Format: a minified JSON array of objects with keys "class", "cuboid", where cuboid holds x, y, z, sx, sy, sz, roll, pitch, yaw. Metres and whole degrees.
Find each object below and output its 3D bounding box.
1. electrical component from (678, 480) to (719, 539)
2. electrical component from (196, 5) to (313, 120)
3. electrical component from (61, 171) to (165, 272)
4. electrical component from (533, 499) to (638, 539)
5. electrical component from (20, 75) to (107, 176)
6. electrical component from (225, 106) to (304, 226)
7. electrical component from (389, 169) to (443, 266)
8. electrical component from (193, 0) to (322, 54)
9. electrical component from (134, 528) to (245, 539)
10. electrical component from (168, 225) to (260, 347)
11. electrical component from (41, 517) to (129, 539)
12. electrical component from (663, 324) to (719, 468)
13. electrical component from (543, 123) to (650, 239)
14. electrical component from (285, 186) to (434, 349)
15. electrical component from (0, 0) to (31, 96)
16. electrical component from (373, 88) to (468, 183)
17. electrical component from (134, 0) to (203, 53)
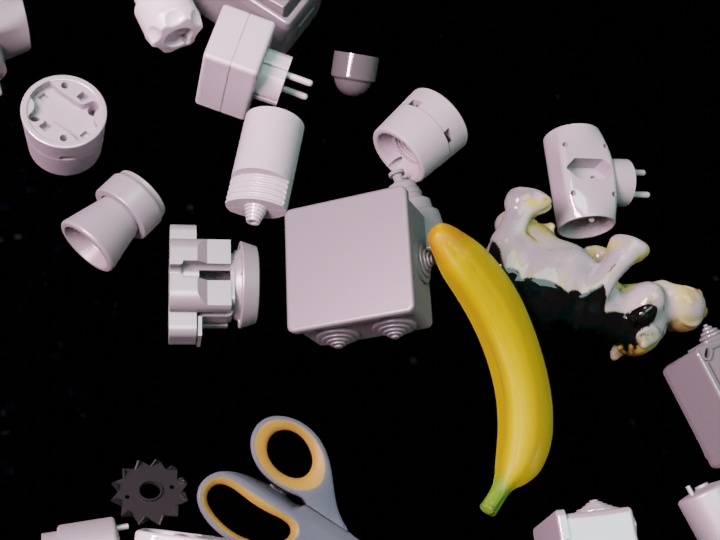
[{"class":"electrical component","cuboid":[0.251,0.179,0.736,0.040,0.040,0.078,-21,75,-21]},{"class":"electrical component","cuboid":[-0.072,-0.141,0.771,0.077,0.065,0.047,19,65,-6]},{"class":"electrical component","cuboid":[-0.163,-0.033,0.715,0.045,0.045,0.055,39,64,4]},{"class":"electrical component","cuboid":[0.146,0.197,0.670,0.048,0.099,0.099,-6,69,-3]},{"class":"electrical component","cuboid":[-0.200,-0.096,0.730,0.055,0.047,0.055,5,67,-12]},{"class":"electrical component","cuboid":[-0.067,-0.069,0.755,0.043,0.043,0.081,14,66,-9]},{"class":"electrical component","cuboid":[0.038,-0.035,0.769,0.040,0.040,0.078,-12,71,-18]},{"class":"electrical component","cuboid":[-0.080,-0.214,0.801,0.096,0.061,0.061,33,64,0]},{"class":"electrical component","cuboid":[-0.088,0.188,0.631,0.095,0.053,0.059,8,78,-4]},{"class":"electrical component","cuboid":[-0.097,0.010,0.708,0.057,0.058,0.078,1,67,-11]},{"class":"electrical component","cuboid":[-0.174,0.170,0.631,0.078,0.040,0.040,-6,70,-16]},{"class":"electrical component","cuboid":[0.264,0.085,0.766,0.062,0.061,0.096,-18,74,-20]},{"class":"electrical component","cuboid":[0.183,-0.067,0.817,0.079,0.043,0.077,1,68,-14]},{"class":"electrical component","cuboid":[0.000,0.000,0.721,0.100,0.048,0.099,-11,67,19]},{"class":"electrical component","cuboid":[-0.265,-0.151,0.738,0.077,0.044,0.079,-13,72,-19]},{"class":"electrical component","cuboid":[0.043,-0.097,0.789,0.055,0.055,0.047,44,68,6]},{"class":"electrical component","cuboid":[-0.145,-0.194,0.787,0.043,0.043,0.062,-21,73,-21]}]
